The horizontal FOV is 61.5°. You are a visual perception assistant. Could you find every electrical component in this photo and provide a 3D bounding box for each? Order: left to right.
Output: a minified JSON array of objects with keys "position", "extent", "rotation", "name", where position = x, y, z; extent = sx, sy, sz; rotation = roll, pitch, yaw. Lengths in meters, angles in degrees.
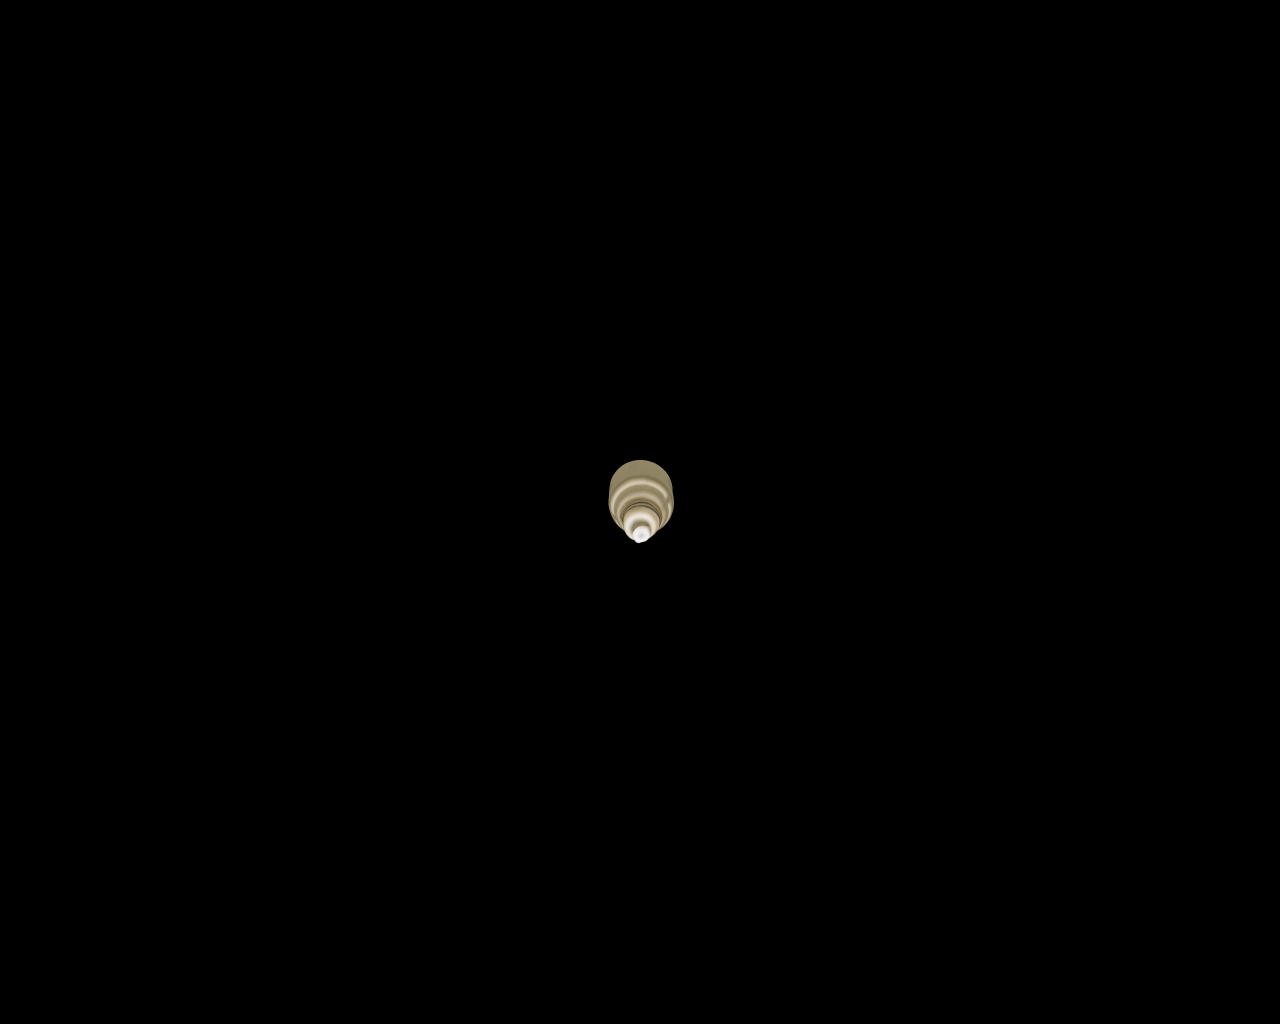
[{"position":[0.001,-0.003,0.650],"extent":[0.040,0.040,0.078],"rotation":[0,24,0],"name":"electrical component"}]
